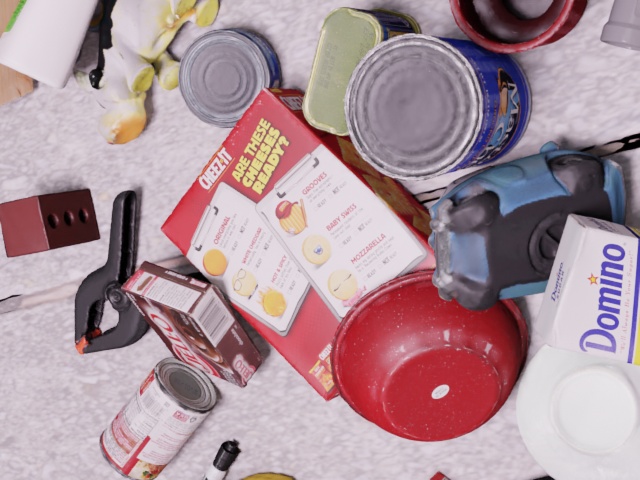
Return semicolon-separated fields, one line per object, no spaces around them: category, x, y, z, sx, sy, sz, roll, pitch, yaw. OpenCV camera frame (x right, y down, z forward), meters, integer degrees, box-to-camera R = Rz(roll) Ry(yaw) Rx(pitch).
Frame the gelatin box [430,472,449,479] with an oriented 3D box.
gelatin box;0.114;0.240;0.880;0.089;0.073;0.030;37;113;15

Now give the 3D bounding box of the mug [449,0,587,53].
mug;0.161;-0.190;0.787;0.117;0.081;0.093;-28;86;26

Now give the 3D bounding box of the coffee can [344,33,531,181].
coffee can;0.092;-0.101;0.800;0.103;0.140;0.103;4;99;24

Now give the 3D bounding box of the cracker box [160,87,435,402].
cracker box;-0.006;0.001;0.901;0.214;0.072;0.164;45;112;13

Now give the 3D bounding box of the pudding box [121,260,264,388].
pudding box;-0.110;0.075;0.934;0.090;0.039;0.113;16;146;37

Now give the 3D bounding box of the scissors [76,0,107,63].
scissors;-0.254;-0.265;1.005;0.096;0.016;0.202;-16;91;25

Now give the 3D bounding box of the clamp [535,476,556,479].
clamp;0.235;0.250;0.844;0.210;0.036;0.164;7;95;23

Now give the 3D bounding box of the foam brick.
foam brick;-0.256;-0.017;1.010;0.051;0.078;0.053;-9;94;27

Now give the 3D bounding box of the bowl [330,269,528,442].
bowl;0.090;0.104;0.835;0.162;0.055;0.162;-2;120;-4

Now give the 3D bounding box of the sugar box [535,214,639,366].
sugar box;0.252;0.046;0.761;0.176;0.048;0.093;11;105;-8

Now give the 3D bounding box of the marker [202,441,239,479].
marker;-0.109;0.239;1.013;0.020;0.020;0.121;35;111;16

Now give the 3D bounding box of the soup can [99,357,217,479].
soup can;-0.151;0.167;0.995;0.068;0.068;0.102;44;113;13

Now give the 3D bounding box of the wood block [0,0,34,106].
wood block;-0.329;-0.225;0.961;0.090;0.090;0.206;26;132;26

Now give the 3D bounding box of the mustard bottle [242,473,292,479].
mustard bottle;-0.095;0.260;0.914;0.096;0.191;0.058;-21;89;26

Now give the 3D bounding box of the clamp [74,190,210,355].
clamp;-0.187;0.038;1.007;0.172;0.039;0.120;-40;80;24

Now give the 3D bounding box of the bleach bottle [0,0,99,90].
bleach bottle;-0.206;-0.259;0.938;0.068;0.103;0.251;24;92;-22

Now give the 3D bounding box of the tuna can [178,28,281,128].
tuna can;-0.079;-0.140;0.924;0.086;0.033;0.086;3;102;13

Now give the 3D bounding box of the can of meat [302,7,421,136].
can of meat;0.033;-0.134;0.854;0.057;0.083;0.102;19;106;21
